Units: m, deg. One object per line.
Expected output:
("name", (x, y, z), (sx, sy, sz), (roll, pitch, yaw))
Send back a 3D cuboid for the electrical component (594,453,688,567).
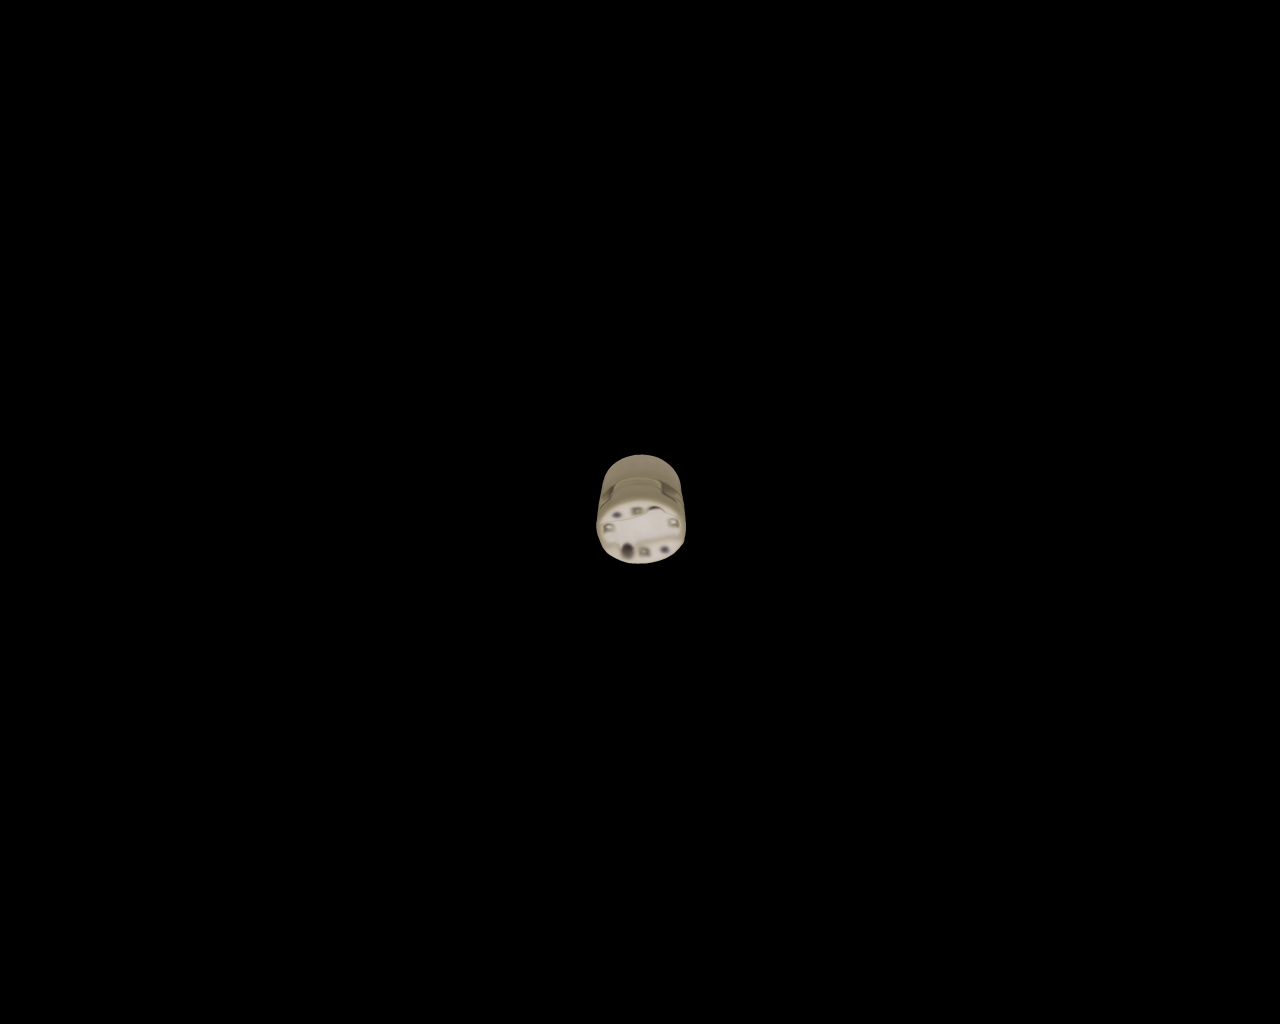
("electrical component", (0.001, -0.003, 0.650), (0.055, 0.055, 0.047), (0, 41, 0))
